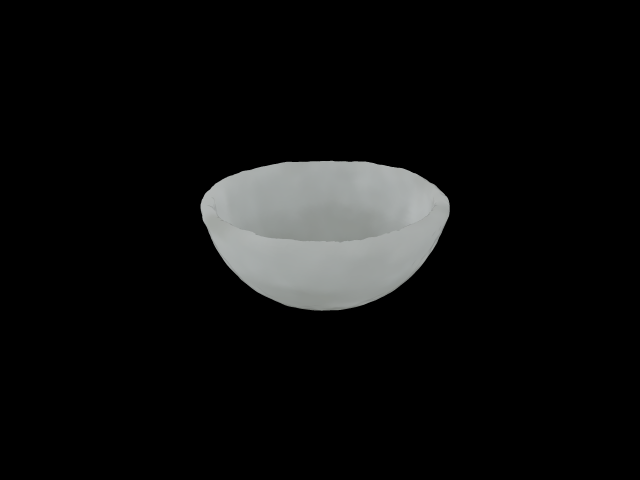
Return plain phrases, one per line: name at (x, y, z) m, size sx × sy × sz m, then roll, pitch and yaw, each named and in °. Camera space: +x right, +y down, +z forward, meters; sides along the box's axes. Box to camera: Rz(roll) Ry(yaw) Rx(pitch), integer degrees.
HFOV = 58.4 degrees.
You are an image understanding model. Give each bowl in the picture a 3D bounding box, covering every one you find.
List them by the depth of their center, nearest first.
bowl at (0.004, 0.001, 0.400) m, size 0.167 × 0.075 × 0.167 m, roll 0°, pitch 25°, yaw 0°
